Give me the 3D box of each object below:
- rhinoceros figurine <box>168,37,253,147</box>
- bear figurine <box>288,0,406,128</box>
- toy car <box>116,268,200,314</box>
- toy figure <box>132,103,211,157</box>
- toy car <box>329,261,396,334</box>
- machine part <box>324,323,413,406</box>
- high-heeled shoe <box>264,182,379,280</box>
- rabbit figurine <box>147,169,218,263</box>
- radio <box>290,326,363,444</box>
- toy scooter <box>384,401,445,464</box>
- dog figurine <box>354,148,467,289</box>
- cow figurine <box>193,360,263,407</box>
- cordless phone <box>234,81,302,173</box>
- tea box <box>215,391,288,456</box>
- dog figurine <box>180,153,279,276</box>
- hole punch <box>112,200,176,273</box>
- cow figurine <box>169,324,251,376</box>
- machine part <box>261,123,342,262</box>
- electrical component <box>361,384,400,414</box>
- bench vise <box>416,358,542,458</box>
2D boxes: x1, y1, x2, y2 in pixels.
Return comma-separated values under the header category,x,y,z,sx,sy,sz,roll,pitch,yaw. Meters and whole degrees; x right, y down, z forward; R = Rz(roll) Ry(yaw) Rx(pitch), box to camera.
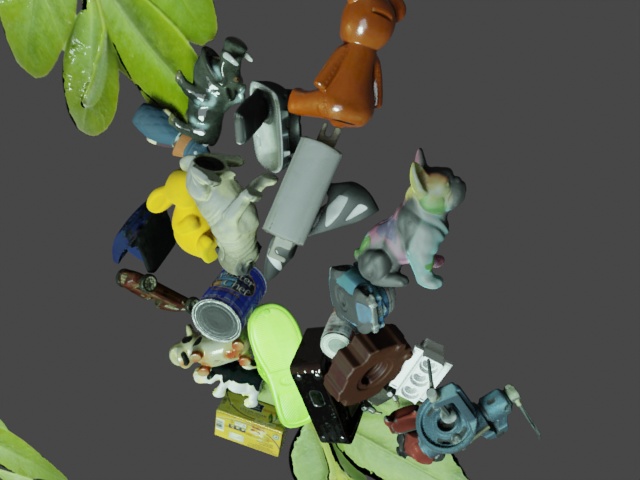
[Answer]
category,x,y,z,sx,sy,sz,roll,pitch,yaw
rhinoceros figurine,-0.179,-0.246,0.893,0.112,0.073,0.190,32,118,8
bear figurine,0.042,-0.272,0.802,0.132,0.120,0.195,20,103,56
toy car,-0.335,0.114,1.121,0.089,0.053,0.202,5,157,31
toy figure,-0.262,-0.188,0.973,0.154,0.058,0.064,33,130,-9
toy car,0.086,0.099,0.992,0.103,0.162,0.109,-18,111,-22
machine part,0.092,0.238,1.015,0.056,0.179,0.179,49,133,36
high-heeled shoe,-0.002,-0.003,0.970,0.145,0.086,0.248,30,113,9
rabbit figurine,-0.238,-0.068,1.000,0.163,0.122,0.173,27,148,28
radio,0.020,0.305,1.121,0.073,0.131,0.229,-9,115,25
toy scooter,0.199,0.405,1.138,0.135,0.075,0.183,-4,118,-7
dog figurine,0.146,-0.037,0.899,0.192,0.108,0.219,2,115,20
cow figurine,-0.210,0.311,1.239,0.167,0.068,0.098,17,118,5
cordless phone,-0.092,-0.165,0.854,0.089,0.184,0.146,5,120,10
tea box,-0.163,0.443,1.300,0.170,0.068,0.098,17,123,7
dog figurine,-0.174,-0.039,0.925,0.172,0.121,0.190,31,122,13
hole punch,-0.357,-0.012,1.067,0.092,0.142,0.115,13,134,15
cow figurine,-0.243,0.232,1.185,0.195,0.127,0.085,-16,116,10
machine part,-0.030,-0.081,0.895,0.079,0.079,0.243,24,93,4
electrical component,0.126,0.328,1.150,0.102,0.045,0.078,-33,106,31
bench vise,0.269,0.322,1.010,0.224,0.129,0.240,-25,134,15
